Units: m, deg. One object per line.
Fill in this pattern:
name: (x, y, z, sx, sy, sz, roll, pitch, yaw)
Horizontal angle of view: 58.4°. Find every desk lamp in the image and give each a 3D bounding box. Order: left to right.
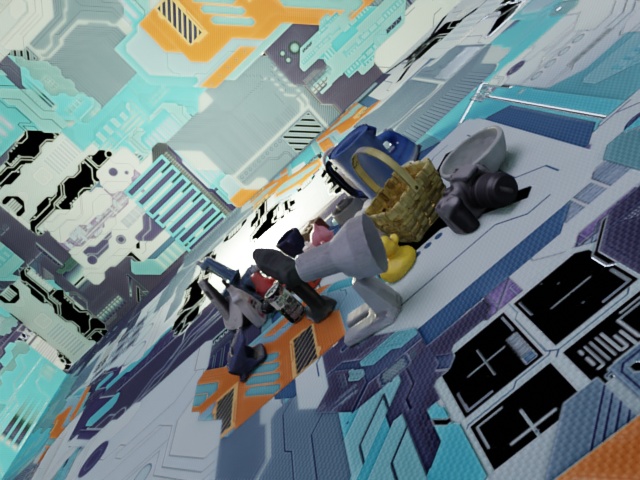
desk lamp: (0.068, 0.075, 1.126, 0.203, 0.214, 0.118, -37, 18, 24)

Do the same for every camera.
camera: (0.315, -0.094, 1.147, 0.143, 0.101, 0.136, -48, 17, -12)

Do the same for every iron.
iron: (0.212, -0.269, 1.742, 0.118, 0.141, 0.258, -28, 23, 43)

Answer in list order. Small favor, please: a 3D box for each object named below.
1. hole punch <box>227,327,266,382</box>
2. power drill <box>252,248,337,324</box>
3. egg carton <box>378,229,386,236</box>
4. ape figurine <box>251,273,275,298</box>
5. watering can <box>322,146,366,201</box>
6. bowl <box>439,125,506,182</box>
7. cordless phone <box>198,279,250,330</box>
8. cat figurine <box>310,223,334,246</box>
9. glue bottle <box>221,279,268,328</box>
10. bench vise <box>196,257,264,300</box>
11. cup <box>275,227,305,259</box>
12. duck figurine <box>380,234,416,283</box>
hole punch: (-0.203, 0.291, 1.463, 0.101, 0.091, 0.108, -45, 17, -2)
power drill: (-0.066, 0.102, 1.385, 0.076, 0.209, 0.229, -48, 17, -13)
egg carton: (0.143, -0.019, 1.431, 0.150, 0.069, 0.107, -50, 18, -19)
ape figurine: (-0.174, 0.135, 1.766, 0.077, 0.092, 0.076, -38, 18, 19)
watering can: (0.090, -0.216, 1.807, 0.101, 0.194, 0.172, -50, 18, -19)
bowl: (0.357, -0.176, 1.291, 0.167, 0.075, 0.167, -40, 17, 15)
cordless phone: (-0.291, 0.188, 1.751, 0.147, 0.185, 0.094, -20, 29, 54)
cat figurine: (0.015, 0.006, 1.588, 0.067, 0.118, 0.127, -42, 17, 7)
glue bottle: (-0.220, 0.173, 1.641, 0.037, 0.173, 0.078, -39, 18, 16)
bench vise: (-0.281, 0.111, 1.851, 0.207, 0.220, 0.121, -39, 18, 18)
cup: (-0.075, 0.022, 1.802, 0.092, 0.095, 0.117, -46, 17, -5)
duck figurine: (0.153, 0.033, 1.250, 0.077, 0.086, 0.105, -17, 31, 56)
